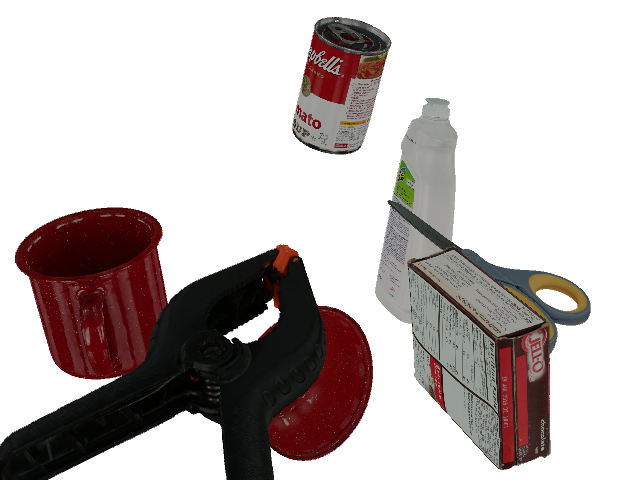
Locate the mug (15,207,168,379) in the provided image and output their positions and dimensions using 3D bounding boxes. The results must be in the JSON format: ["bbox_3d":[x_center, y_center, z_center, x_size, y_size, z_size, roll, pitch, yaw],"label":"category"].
[{"bbox_3d":[-0.140,0.041,0.682,0.093,0.081,0.117,-11,29,-7],"label":"mug"}]

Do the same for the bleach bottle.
[{"bbox_3d":[0.120,-0.037,1.233,0.068,0.251,0.103,-1,22,-22],"label":"bleach bottle"}]

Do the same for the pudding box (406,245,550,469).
[{"bbox_3d":[0.093,0.067,0.633,0.039,0.090,0.114,-15,27,-19],"label":"pudding box"}]

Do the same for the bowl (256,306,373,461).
[{"bbox_3d":[-0.027,0.139,1.081,0.162,0.162,0.055,0,-16,41],"label":"bowl"}]

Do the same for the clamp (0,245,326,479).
[{"bbox_3d":[-0.039,0.066,0.455,0.120,0.039,0.171,26,48,19],"label":"clamp"}]

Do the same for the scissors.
[{"bbox_3d":[0.141,0.018,0.869,0.096,0.016,0.202,-12,43,-22],"label":"scissors"}]

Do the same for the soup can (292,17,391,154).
[{"bbox_3d":[0.017,-0.136,0.941,0.068,0.102,0.068,10,33,-7],"label":"soup can"}]
